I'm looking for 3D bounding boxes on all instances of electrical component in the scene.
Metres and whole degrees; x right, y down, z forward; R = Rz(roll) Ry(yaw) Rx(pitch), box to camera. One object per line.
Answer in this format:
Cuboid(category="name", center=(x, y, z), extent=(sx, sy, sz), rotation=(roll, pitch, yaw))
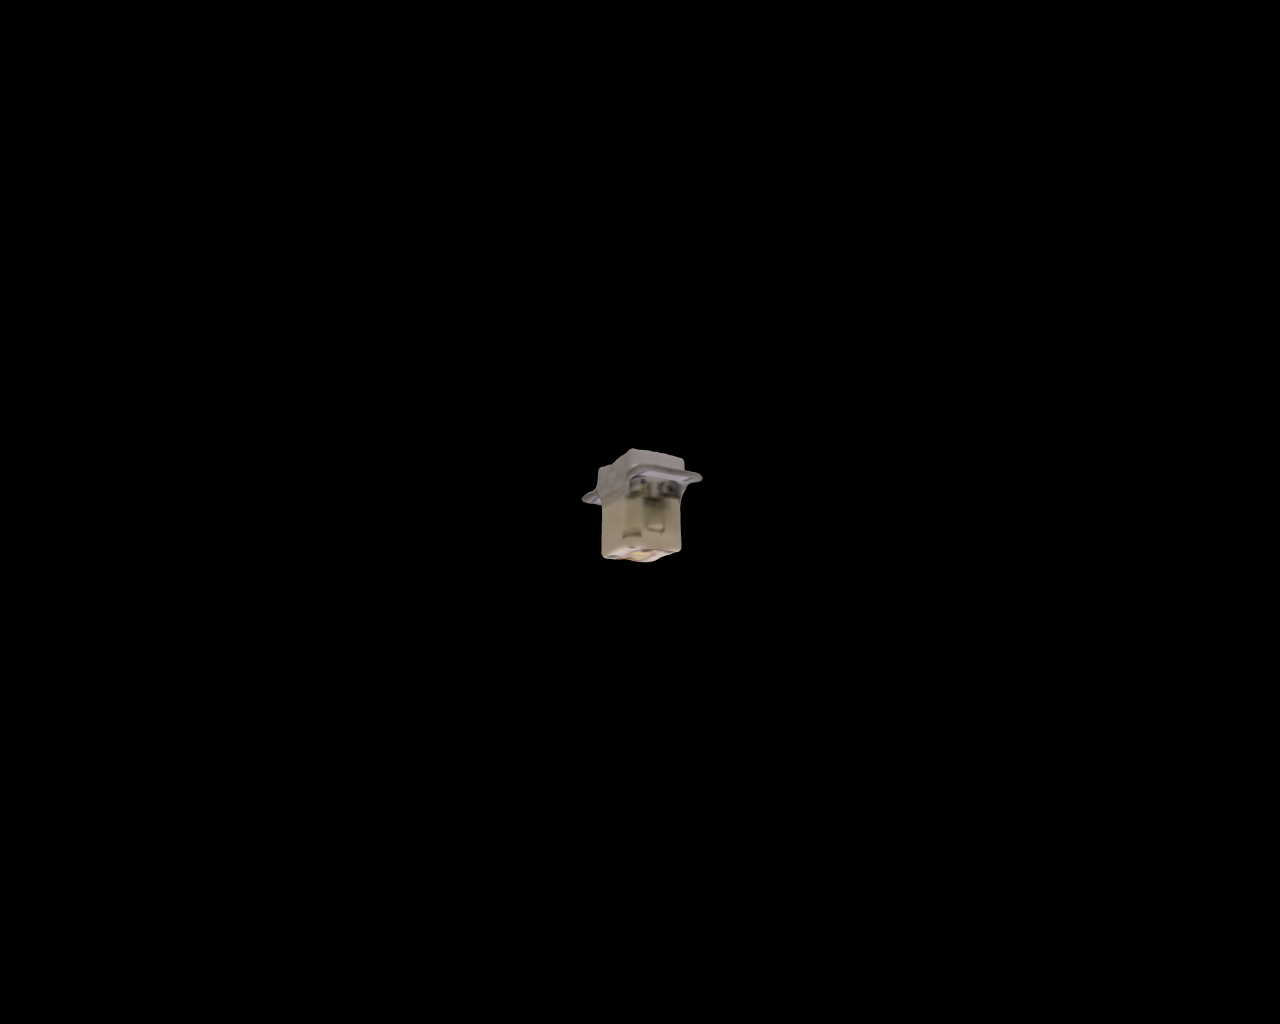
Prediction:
Cuboid(category="electrical component", center=(0.001, -0.003, 0.650), extent=(0.042, 0.064, 0.081), rotation=(8, -18, -27))
